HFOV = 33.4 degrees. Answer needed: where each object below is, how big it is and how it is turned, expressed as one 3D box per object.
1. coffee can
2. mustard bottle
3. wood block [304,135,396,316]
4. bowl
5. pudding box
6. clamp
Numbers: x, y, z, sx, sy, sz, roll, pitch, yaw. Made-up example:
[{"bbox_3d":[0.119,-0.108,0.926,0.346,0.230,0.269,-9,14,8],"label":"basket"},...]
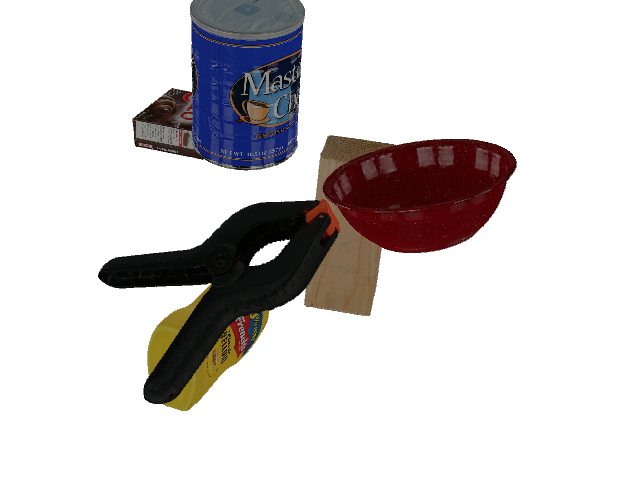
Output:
[{"bbox_3d":[-0.069,-0.151,0.990,0.103,0.140,0.103,3,37,-2],"label":"coffee can"},{"bbox_3d":[-0.103,0.089,1.101,0.058,0.096,0.191,12,27,23],"label":"mustard bottle"},{"bbox_3d":[0.037,-0.020,1.371,0.090,0.206,0.090,9,25,4],"label":"wood block"},{"bbox_3d":[0.086,-0.033,0.895,0.162,0.055,0.162,-10,23,4],"label":"bowl"},{"bbox_3d":[-0.155,-0.137,1.244,0.090,0.039,0.113,11,31,14],"label":"pudding box"},{"bbox_3d":[-0.063,0.033,0.710,0.171,0.120,0.039,-25,-30,8],"label":"clamp"}]
